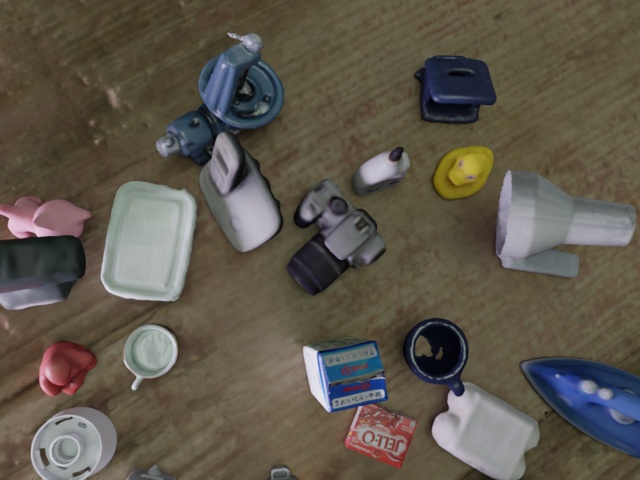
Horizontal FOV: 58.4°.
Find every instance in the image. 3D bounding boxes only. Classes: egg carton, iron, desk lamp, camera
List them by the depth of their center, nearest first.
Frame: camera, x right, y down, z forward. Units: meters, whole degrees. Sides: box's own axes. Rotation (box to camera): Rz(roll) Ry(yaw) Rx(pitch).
[{"bbox_3d":[0.328,-0.019,0.823,0.203,0.213,0.118,8,81,-5],"label":"desk lamp"},{"bbox_3d":[0.437,0.241,0.837,0.258,0.141,0.119,24,80,-3],"label":"iron"},{"bbox_3d":[0.008,0.003,0.839,0.137,0.100,0.143,-43,89,-10],"label":"camera"},{"bbox_3d":[0.244,0.284,0.845,0.150,0.069,0.107,29,80,-2],"label":"egg carton"}]

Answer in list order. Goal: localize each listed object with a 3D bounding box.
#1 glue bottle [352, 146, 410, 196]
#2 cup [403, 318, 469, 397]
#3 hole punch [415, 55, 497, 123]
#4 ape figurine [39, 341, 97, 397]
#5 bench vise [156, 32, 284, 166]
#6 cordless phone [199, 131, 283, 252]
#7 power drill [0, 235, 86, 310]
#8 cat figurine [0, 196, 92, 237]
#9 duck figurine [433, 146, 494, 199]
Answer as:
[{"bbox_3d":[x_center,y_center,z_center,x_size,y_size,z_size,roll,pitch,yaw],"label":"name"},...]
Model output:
[{"bbox_3d":[0.096,-0.105,0.828,0.078,0.173,0.037,-15,84,-8],"label":"glue bottle"},{"bbox_3d":[0.166,0.171,0.838,0.092,0.095,0.118,-30,87,-10],"label":"cup"},{"bbox_3d":[0.213,-0.246,0.903,0.109,0.091,0.101,0,82,-7],"label":"hole punch"},{"bbox_3d":[-0.348,0.174,0.778,0.078,0.092,0.076,-20,85,-9],"label":"ape figurine"},{"bbox_3d":[-0.128,-0.185,0.788,0.121,0.219,0.207,33,80,-1],"label":"bench vise"},{"bbox_3d":[-0.109,-0.067,0.792,0.094,0.185,0.147,-31,87,-10],"label":"cordless phone"},{"bbox_3d":[-0.407,0.046,0.729,0.230,0.208,0.075,-11,83,-8],"label":"power drill"},{"bbox_3d":[-0.377,-0.027,0.789,0.128,0.117,0.067,16,81,-4],"label":"cat figurine"},{"bbox_3d":[0.232,-0.113,0.889,0.104,0.086,0.077,-36,87,-10],"label":"duck figurine"}]
